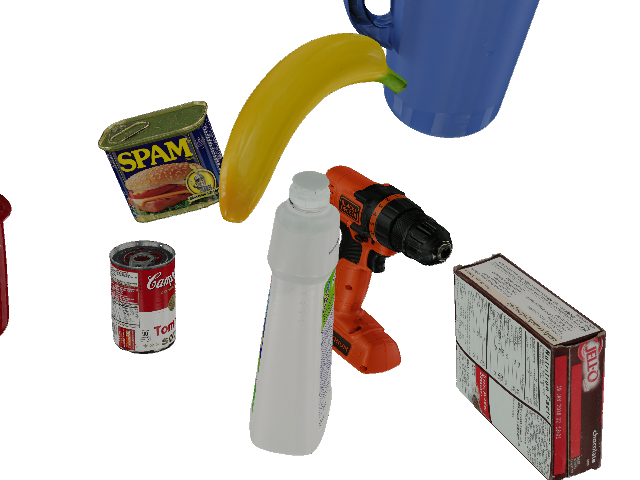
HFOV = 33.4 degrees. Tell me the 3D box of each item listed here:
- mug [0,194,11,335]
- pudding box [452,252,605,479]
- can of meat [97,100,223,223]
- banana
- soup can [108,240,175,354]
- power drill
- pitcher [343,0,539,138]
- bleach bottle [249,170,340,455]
[{"bbox_3d":[-0.239,0.023,0.636,0.093,0.081,0.117,17,27,28],"label":"mug"},{"bbox_3d":[0.119,0.071,0.620,0.039,0.090,0.114,-14,27,-20],"label":"pudding box"},{"bbox_3d":[-0.140,-0.071,0.978,0.102,0.084,0.057,-13,30,10],"label":"can of meat"},{"bbox_3d":[-0.010,-0.090,0.713,0.197,0.069,0.037,-41,11,-34],"label":"banana"},{"bbox_3d":[-0.187,0.060,1.125,0.068,0.102,0.068,2,23,-1],"label":"soup can"},{"bbox_3d":[0.056,0.036,1.072,0.057,0.188,0.185,-8,29,-32],"label":"power drill"},{"bbox_3d":[0.107,-0.200,0.875,0.149,0.144,0.243,29,-34,16],"label":"pitcher"},{"bbox_3d":[-0.017,0.054,0.873,0.068,0.251,0.102,8,34,4],"label":"bleach bottle"}]
